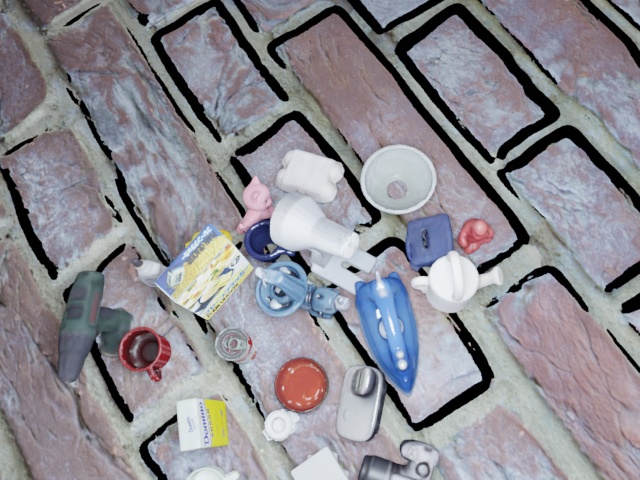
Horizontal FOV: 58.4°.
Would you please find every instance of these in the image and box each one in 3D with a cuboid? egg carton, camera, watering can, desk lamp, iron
[{"bbox_3d":[-0.024,-0.147,1.323,0.150,0.069,0.107,17,75,11],"label":"egg carton"},{"bbox_3d":[0.147,0.451,1.104,0.136,0.101,0.143,16,75,11],"label":"camera"},{"bbox_3d":[0.276,0.078,1.157,0.173,0.194,0.101,-24,72,-2],"label":"watering can"},{"bbox_3d":[0.011,0.004,1.197,0.203,0.214,0.118,27,78,14],"label":"desk lamp"},{"bbox_3d":[0.147,0.186,1.164,0.118,0.141,0.258,-16,72,1],"label":"iron"}]

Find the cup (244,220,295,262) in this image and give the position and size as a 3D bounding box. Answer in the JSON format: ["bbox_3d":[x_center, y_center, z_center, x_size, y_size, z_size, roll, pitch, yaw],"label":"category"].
[{"bbox_3d":[-0.102,0.017,1.268,0.117,0.095,0.092,22,76,12],"label":"cup"}]

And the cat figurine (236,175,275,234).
[{"bbox_3d":[-0.149,-0.073,1.288,0.067,0.118,0.128,23,77,13],"label":"cat figurine"}]

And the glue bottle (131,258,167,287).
[{"bbox_3d":[-0.366,0.067,1.238,0.078,0.173,0.037,1,73,7],"label":"glue bottle"}]

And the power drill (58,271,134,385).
[{"bbox_3d":[-0.467,0.188,1.193,0.075,0.208,0.229,-4,72,5],"label":"power drill"}]

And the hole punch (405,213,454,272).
[{"bbox_3d":[0.236,0.005,1.238,0.101,0.091,0.108,-5,72,5],"label":"hole punch"}]

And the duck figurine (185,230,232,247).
[{"bbox_3d":[-0.254,0.006,1.292,0.104,0.086,0.077,-23,72,-1],"label":"duck figurine"}]

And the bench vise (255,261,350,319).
[{"bbox_3d":[-0.046,0.092,1.173,0.207,0.220,0.121,-5,72,5],"label":"bench vise"}]

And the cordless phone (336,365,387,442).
[{"bbox_3d":[0.078,0.314,1.109,0.094,0.185,0.147,7,74,8],"label":"cordless phone"}]

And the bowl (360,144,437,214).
[{"bbox_3d":[0.176,-0.126,1.293,0.167,0.075,0.167,-2,73,6],"label":"bowl"}]

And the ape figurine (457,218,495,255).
[{"bbox_3d":[0.338,-0.017,1.233,0.077,0.092,0.076,1,73,7],"label":"ape figurine"}]
